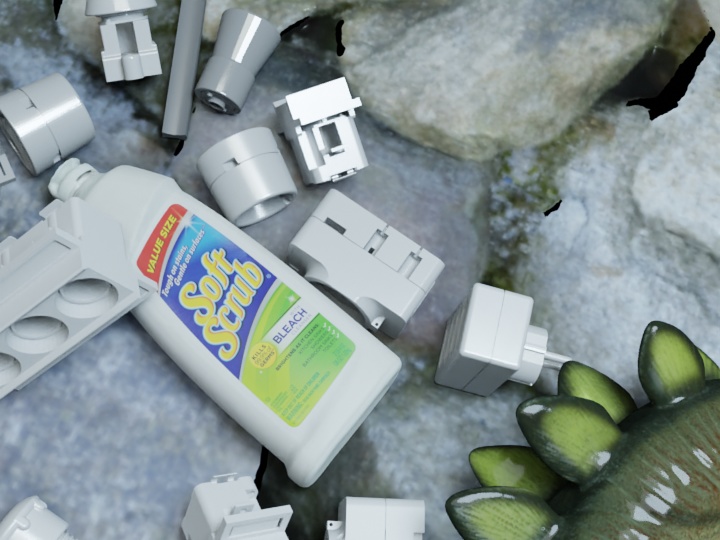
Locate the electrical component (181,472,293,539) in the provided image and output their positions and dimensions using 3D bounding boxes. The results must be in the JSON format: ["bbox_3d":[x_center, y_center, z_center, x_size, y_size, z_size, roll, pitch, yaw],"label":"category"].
[{"bbox_3d":[-0.075,0.159,0.631,0.042,0.081,0.063,-3,42,-33],"label":"electrical component"}]

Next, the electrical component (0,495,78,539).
[{"bbox_3d":[-0.185,0.166,0.631,0.062,0.048,0.048,36,71,-2],"label":"electrical component"}]

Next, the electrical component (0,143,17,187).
[{"bbox_3d":[-0.253,-0.080,0.691,0.042,0.063,0.081,-23,76,-13],"label":"electrical component"}]

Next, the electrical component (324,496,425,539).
[{"bbox_3d":[0.007,0.184,0.644,0.056,0.050,0.089,4,72,-6],"label":"electrical component"}]

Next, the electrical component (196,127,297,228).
[{"bbox_3d":[-0.074,-0.060,0.713,0.055,0.055,0.047,-25,81,-14],"label":"electrical component"}]

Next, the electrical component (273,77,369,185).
[{"bbox_3d":[-0.025,-0.090,0.721,0.042,0.081,0.063,-20,98,-13],"label":"electrical component"}]

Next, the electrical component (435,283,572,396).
[{"bbox_3d":[0.095,0.051,0.681,0.076,0.083,0.047,15,71,-2],"label":"electrical component"}]

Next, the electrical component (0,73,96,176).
[{"bbox_3d":[-0.208,-0.097,0.708,0.047,0.055,0.055,-33,79,-20],"label":"electrical component"}]

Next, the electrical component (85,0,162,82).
[{"bbox_3d":[-0.158,-0.159,0.726,0.048,0.066,0.055,-11,107,-10],"label":"electrical component"}]

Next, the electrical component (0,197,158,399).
[{"bbox_3d":[-0.193,0.016,0.638,0.121,0.079,0.063,-34,50,19],"label":"electrical component"}]

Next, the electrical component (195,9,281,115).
[{"bbox_3d":[-0.087,-0.141,0.744,0.044,0.044,0.065,22,76,0],"label":"electrical component"}]

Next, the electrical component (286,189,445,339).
[{"bbox_3d":[0.000,0.000,0.703,0.089,0.050,0.055,34,71,5],"label":"electrical component"}]
